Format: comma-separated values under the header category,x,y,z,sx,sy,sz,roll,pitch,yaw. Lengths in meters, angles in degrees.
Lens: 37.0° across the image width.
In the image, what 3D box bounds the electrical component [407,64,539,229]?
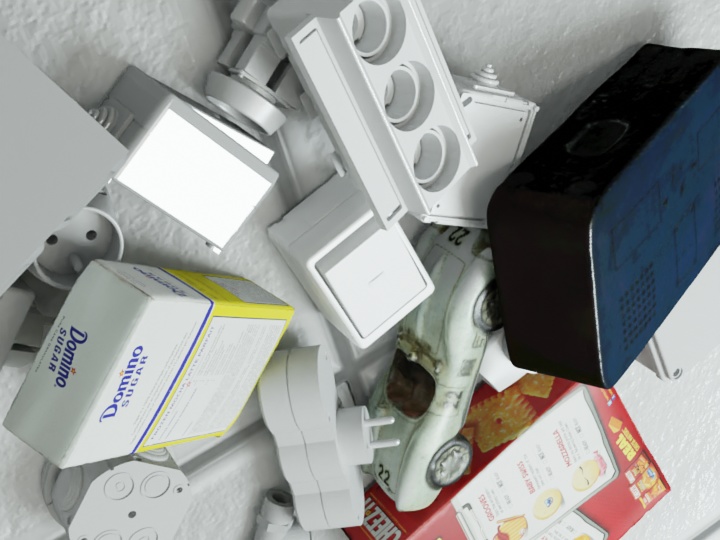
category,x,y,z,sx,sy,sz,roll,pitch,yaw
electrical component,0.058,-0.080,0.650,0.062,0.061,0.096,4,111,-34

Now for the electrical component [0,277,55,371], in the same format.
category,x,y,z,sx,sy,sz,roll,pitch,yaw
electrical component,-0.192,0.030,0.559,0.077,0.047,0.065,17,104,-50

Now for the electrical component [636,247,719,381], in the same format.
category,x,y,z,sx,sy,sz,roll,pitch,yaw
electrical component,0.243,0.010,0.814,0.109,0.056,0.108,-38,127,-11

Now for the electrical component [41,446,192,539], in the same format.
category,x,y,z,sx,sy,sz,roll,pitch,yaw
electrical component,-0.143,0.131,0.636,0.080,0.051,0.080,-14,120,-26

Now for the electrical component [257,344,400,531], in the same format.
category,x,y,z,sx,sy,sz,roll,pitch,yaw
electrical component,-0.012,0.107,0.686,0.074,0.052,0.138,-8,123,9

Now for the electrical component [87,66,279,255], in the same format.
category,x,y,z,sx,sy,sz,roll,pitch,yaw
electrical component,-0.098,-0.064,0.560,0.096,0.062,0.061,36,92,-39

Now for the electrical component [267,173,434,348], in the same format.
category,x,y,z,sx,sy,sz,roll,pitch,yaw
electrical component,0.000,0.000,0.654,0.062,0.061,0.096,-39,128,-10

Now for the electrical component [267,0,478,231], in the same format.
category,x,y,z,sx,sy,sz,roll,pitch,yaw
electrical component,0.006,-0.093,0.559,0.078,0.063,0.121,-46,130,-23

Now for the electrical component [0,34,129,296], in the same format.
category,x,y,z,sx,sy,sz,roll,pitch,yaw
electrical component,-0.202,-0.075,0.449,0.186,0.060,0.105,43,87,-10

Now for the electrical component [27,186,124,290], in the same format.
category,x,y,z,sx,sy,sz,roll,pitch,yaw
electrical component,-0.165,-0.023,0.529,0.079,0.077,0.043,-8,118,-25

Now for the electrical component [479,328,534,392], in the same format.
category,x,y,z,sx,sy,sz,roll,pitch,yaw
electrical component,0.113,0.047,0.737,0.044,0.079,0.077,43,87,-24

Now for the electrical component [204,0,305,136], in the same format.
category,x,y,z,sx,sy,sz,roll,pitch,yaw
electrical component,-0.052,-0.107,0.579,0.066,0.048,0.055,33,86,-39
